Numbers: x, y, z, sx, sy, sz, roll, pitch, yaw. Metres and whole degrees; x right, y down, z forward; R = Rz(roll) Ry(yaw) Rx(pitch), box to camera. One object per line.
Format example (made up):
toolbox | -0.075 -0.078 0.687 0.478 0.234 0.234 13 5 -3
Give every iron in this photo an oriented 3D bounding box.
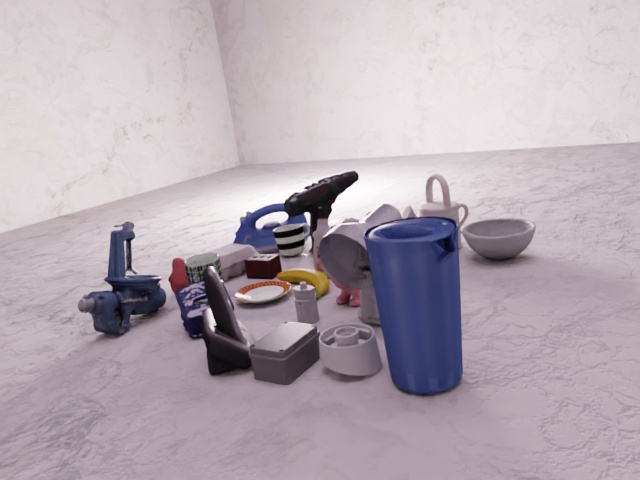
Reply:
iron | -0.150 -0.041 1.689 0.258 0.141 0.118 -11 15 -12

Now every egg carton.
egg carton | -0.241 0.057 1.513 0.107 0.069 0.151 5 20 41

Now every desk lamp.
desk lamp | 0.103 0.049 1.072 0.117 0.214 0.204 4 19 38

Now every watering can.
watering can | 0.295 -0.069 1.447 0.173 0.194 0.100 -20 19 -37

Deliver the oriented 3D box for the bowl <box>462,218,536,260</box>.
bowl | 0.420 0.003 1.342 0.167 0.075 0.167 -8 15 2

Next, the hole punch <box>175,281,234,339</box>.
hole punch | -0.230 0.137 1.165 0.109 0.091 0.100 -14 16 -21

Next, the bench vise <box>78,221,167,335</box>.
bench vise | -0.423 0.080 1.232 0.121 0.220 0.207 -5 15 13

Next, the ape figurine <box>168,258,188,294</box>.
ape figurine | -0.340 0.087 1.412 0.077 0.092 0.076 -4 15 15

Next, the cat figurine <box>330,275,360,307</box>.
cat figurine | 0.068 0.072 1.192 0.067 0.118 0.128 6 20 42

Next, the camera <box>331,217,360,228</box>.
camera | 0.074 0.003 1.480 0.143 0.101 0.136 -10 15 -6

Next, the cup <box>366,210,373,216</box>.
cup | 0.181 -0.031 1.562 0.092 0.095 0.117 -13 16 -18

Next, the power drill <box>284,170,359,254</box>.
power drill | 0.017 -0.073 1.586 0.230 0.208 0.075 -15 16 -24

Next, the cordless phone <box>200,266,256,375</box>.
cordless phone | -0.167 0.124 0.998 0.094 0.185 0.147 -12 15 -15

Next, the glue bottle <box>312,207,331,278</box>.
glue bottle | 0.013 0.005 1.366 0.077 0.173 0.037 4 20 39
